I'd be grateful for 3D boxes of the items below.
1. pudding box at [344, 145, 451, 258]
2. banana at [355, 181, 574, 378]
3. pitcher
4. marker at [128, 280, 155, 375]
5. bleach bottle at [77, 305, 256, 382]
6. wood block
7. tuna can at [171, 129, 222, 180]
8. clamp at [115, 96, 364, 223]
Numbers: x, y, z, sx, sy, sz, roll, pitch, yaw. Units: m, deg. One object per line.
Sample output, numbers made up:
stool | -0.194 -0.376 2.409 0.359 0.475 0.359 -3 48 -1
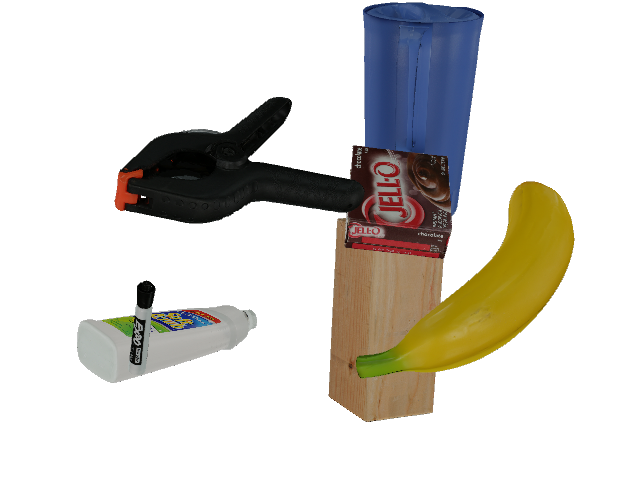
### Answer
pudding box | 0.069 -0.036 0.955 0.090 0.039 0.113 7 38 -2
banana | 0.097 0.015 0.572 0.070 0.037 0.197 13 35 34
pitcher | 0.107 -0.143 1.209 0.149 0.243 0.145 -12 25 -31
marker | -0.187 0.091 1.117 0.020 0.121 0.020 9 35 -6
bleach bottle | -0.198 0.128 1.460 0.250 0.068 0.103 -11 25 -41
wood block | 0.071 0.082 1.173 0.090 0.206 0.091 -3 13 -28
tuna can | -0.115 -0.066 1.026 0.086 0.086 0.034 0 -40 -8
clamp | -0.065 -0.057 0.752 0.171 0.039 0.120 -5 39 -25
